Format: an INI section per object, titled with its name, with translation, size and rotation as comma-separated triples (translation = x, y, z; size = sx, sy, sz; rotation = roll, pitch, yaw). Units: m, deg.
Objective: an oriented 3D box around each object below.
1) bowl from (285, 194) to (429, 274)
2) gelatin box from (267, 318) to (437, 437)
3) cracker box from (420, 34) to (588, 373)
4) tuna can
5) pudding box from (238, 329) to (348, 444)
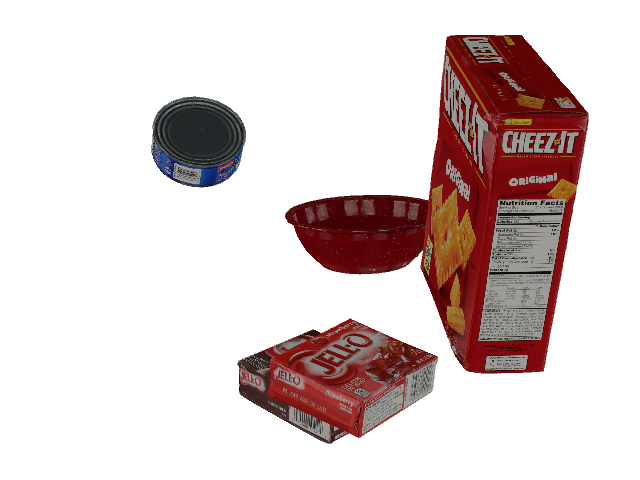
[bowl]
translation = 0.046, -0.004, 1.085
size = 0.162, 0.055, 0.162
rotation = -3, 14, 0
[gelatin box]
translation = 0.021, 0.086, 0.686
size = 0.073, 0.030, 0.089
rotation = 21, 26, 33
[cracker box]
translation = 0.131, -0.030, 0.819
size = 0.072, 0.214, 0.164
rotation = -2, 29, -7
[tuna can]
translation = -0.114, -0.091, 0.990
size = 0.086, 0.086, 0.034
rotation = 0, -36, -13
[pudding box]
translation = 0.000, 0.120, 0.895
size = 0.089, 0.039, 0.114
rotation = -20, 32, -40
